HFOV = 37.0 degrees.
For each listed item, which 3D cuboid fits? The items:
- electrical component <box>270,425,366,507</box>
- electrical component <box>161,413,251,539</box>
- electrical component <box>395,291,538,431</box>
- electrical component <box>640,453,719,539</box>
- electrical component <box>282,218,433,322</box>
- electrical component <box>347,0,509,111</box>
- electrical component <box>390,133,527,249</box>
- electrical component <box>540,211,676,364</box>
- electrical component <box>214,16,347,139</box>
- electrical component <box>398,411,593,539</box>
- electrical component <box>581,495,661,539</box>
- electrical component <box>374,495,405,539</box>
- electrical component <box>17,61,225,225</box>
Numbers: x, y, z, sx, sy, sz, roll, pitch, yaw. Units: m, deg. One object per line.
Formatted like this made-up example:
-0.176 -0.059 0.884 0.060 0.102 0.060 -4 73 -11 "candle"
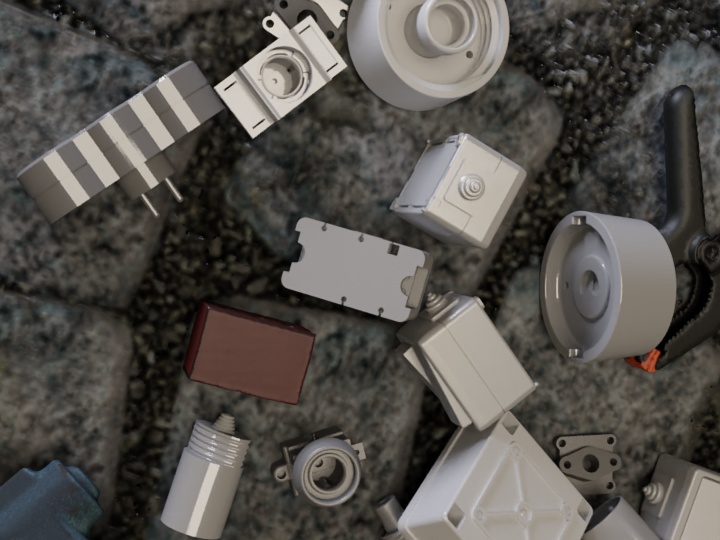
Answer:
-0.026 0.137 0.750 0.066 0.055 0.048 -15 97 -13 "electrical component"
-0.103 0.138 0.737 0.043 0.043 0.081 19 89 -14 "electrical component"
0.068 0.061 0.766 0.061 0.062 0.096 -37 101 -9 "electrical component"
0.262 0.184 0.822 0.096 0.061 0.061 21 88 -14 "electrical component"
0.000 0.000 0.739 0.089 0.056 0.050 16 92 10 "electrical component"
0.051 -0.166 0.744 0.108 0.060 0.108 -1 94 -20 "electrical component"
0.072 -0.052 0.742 0.061 0.096 0.061 30 86 -14 "electrical component"
0.182 0.012 0.771 0.060 0.108 0.108 1 93 -20 "electrical component"
-0.055 -0.128 0.723 0.081 0.064 0.042 -38 102 -9 "electrical component"
0.097 0.175 0.760 0.108 0.056 0.108 49 50 -12 "electrical component"
0.196 0.214 0.778 0.077 0.079 0.044 48 116 5 "electrical component"
0.034 0.192 0.775 0.048 0.048 0.062 -33 93 -10 "electrical component"
-0.146 -0.070 0.709 0.138 0.052 0.073 -36 101 -10 "electrical component"
